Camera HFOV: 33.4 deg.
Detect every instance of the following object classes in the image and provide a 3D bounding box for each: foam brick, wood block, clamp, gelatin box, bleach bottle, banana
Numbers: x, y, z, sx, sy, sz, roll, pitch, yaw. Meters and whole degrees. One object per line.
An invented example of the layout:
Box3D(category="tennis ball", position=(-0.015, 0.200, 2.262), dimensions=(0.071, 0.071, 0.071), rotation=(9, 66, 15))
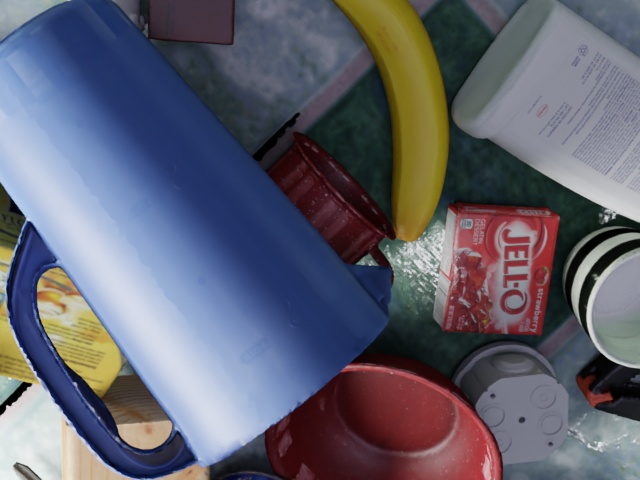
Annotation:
Box3D(category="foam brick", position=(-0.076, -0.159, 0.639), dimensions=(0.053, 0.051, 0.078), rotation=(3, 107, -8))
Box3D(category="wood block", position=(-0.125, 0.202, 0.710), dimensions=(0.090, 0.091, 0.206), rotation=(-2, 102, -16))
Box3D(category="clamp", position=(0.292, 0.076, 0.776), dimensions=(0.210, 0.036, 0.164), rotation=(-8, 113, -4))
Box3D(category="gelatin box", position=(0.121, 0.020, 0.737), dimensions=(0.073, 0.030, 0.089), rotation=(3, 107, -10))
Box3D(category="bleach bottle", position=(0.215, -0.053, 0.713), dimensions=(0.250, 0.068, 0.103), rotation=(32, 102, -19))
Box3D(category="banana", position=(0.046, -0.096, 0.685), dimensions=(0.069, 0.037, 0.198), rotation=(-24, 110, 1))

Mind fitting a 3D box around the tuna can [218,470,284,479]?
Box3D(category="tuna can", position=(-0.043, 0.204, 0.750), dimensions=(0.086, 0.033, 0.086), rotation=(9, 126, 13))

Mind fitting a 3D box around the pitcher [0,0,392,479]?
Box3D(category="pitcher", position=(-0.091, -0.001, 0.578), dimensions=(0.145, 0.149, 0.243), rotation=(-38, 91, 33))

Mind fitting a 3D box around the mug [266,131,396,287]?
Box3D(category="mug", position=(-0.004, 0.001, 0.676), dimensions=(0.081, 0.093, 0.117), rotation=(-44, 81, 11))

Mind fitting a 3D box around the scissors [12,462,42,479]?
Box3D(category="scissors", position=(-0.136, 0.227, 0.772), dimensions=(0.096, 0.016, 0.202), rotation=(-21, 110, -3))

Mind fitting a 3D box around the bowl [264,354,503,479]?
Box3D(category="bowl", position=(0.047, 0.132, 0.730), dimensions=(0.162, 0.055, 0.162), rotation=(8, 124, 12))
